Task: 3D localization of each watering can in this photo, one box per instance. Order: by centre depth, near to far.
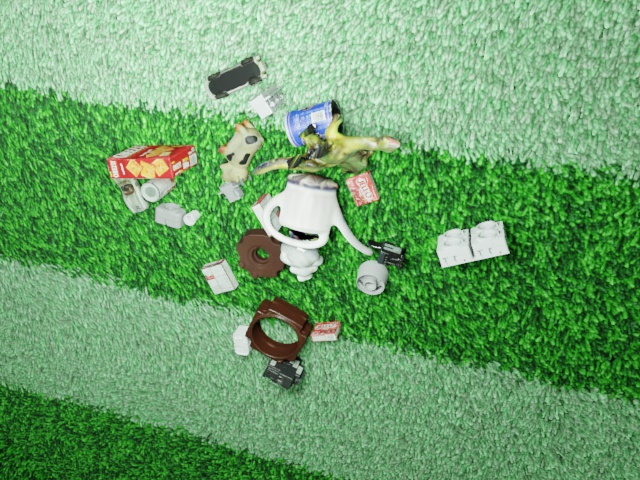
[{"bbox_3d":[0.005,-0.077,1.531,0.348,0.105,0.222,11,100,0],"label":"watering can"}]

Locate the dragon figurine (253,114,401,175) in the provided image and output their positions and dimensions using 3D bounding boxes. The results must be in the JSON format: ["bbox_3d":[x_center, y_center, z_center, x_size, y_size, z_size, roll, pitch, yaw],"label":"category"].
[{"bbox_3d":[0.032,-0.220,1.423,0.407,0.241,0.124,-15,66,38],"label":"dragon figurine"}]

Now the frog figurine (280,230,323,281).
[{"bbox_3d":[-0.060,0.062,1.626,0.137,0.124,0.157,8,106,-9],"label":"frog figurine"}]
